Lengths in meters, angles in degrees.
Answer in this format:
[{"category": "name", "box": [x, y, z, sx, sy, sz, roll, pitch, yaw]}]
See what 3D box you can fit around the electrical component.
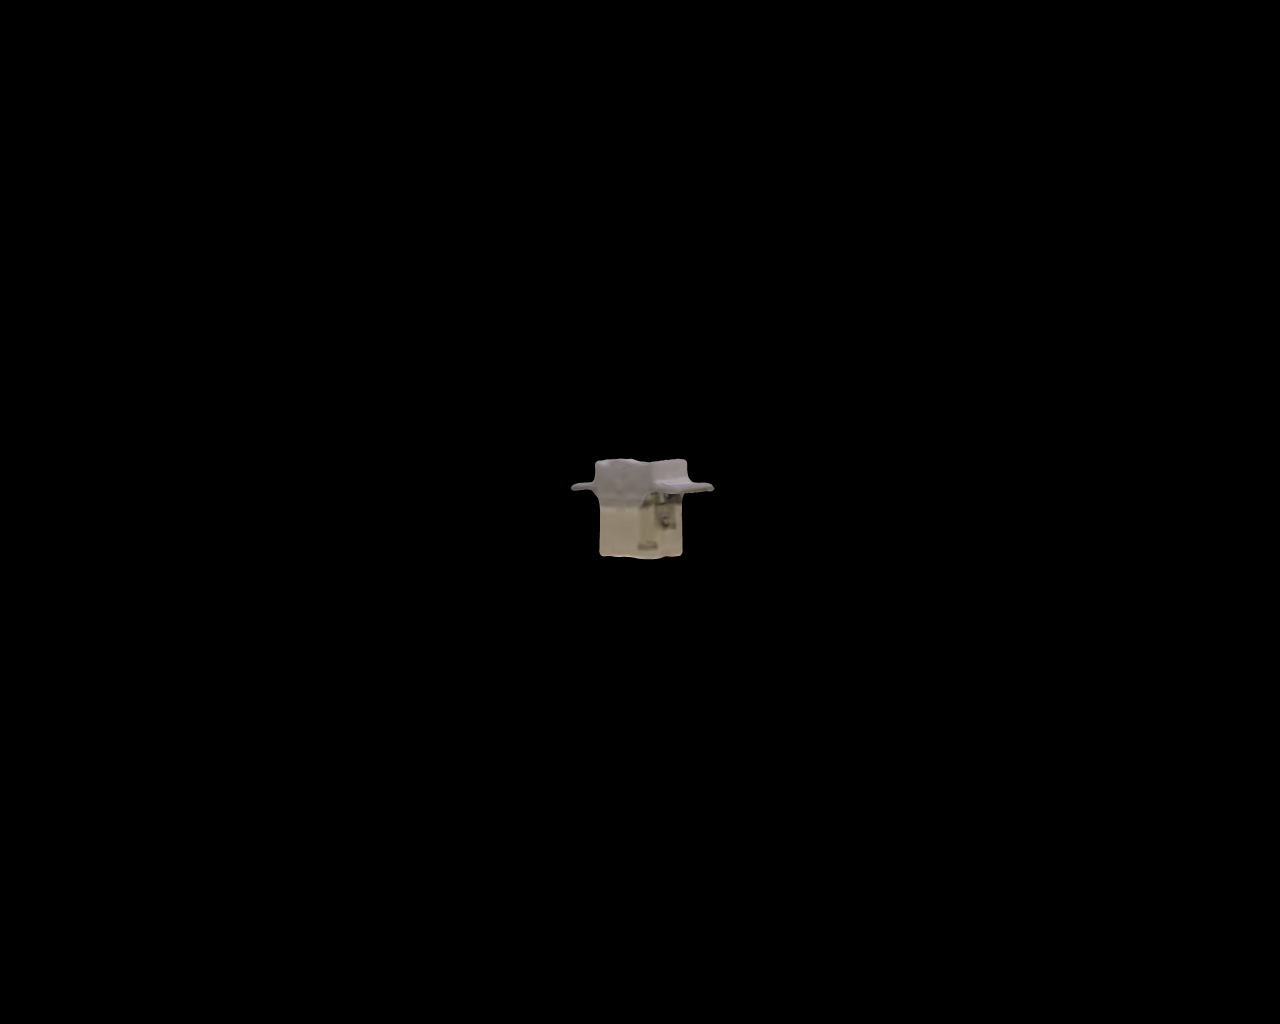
[{"category": "electrical component", "box": [0.001, -0.003, 0.650, 0.081, 0.063, 0.042, 3, 5, 37]}]
